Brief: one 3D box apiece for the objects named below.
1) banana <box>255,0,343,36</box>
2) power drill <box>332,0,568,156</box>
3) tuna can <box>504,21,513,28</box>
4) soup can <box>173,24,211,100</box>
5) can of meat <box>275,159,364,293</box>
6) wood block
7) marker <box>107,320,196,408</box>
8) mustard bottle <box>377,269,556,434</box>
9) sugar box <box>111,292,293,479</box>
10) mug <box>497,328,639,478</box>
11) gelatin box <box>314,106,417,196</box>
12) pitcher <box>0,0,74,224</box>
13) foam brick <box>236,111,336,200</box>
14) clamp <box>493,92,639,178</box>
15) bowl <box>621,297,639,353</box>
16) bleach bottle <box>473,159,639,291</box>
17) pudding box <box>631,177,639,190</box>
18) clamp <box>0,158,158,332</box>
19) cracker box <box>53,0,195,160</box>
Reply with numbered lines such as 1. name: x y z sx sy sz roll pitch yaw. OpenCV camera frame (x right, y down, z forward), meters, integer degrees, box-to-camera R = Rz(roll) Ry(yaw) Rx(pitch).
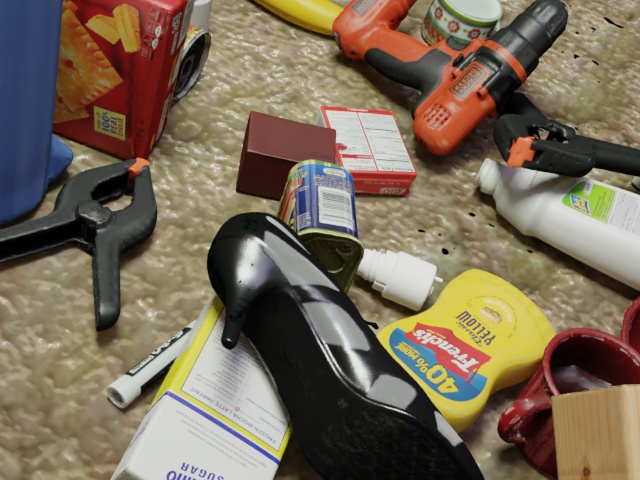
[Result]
1. banana: -0.044 -0.264 1.099 0.198 0.037 0.069 41 49 18
2. power drill: 0.117 -0.192 1.017 0.184 0.057 0.188 -45 57 -3
3. tuna can: 0.183 -0.174 1.066 0.034 0.086 0.086 39 48 13
4. soup can: -0.158 -0.178 0.958 0.102 0.069 0.068 28 46 7
5. can of meat: -0.005 0.001 0.828 0.057 0.102 0.084 10 45 -12
6. wood block: 0.215 0.198 0.676 0.090 0.091 0.206 2 77 -19
7. marker: -0.105 0.080 0.775 0.020 0.020 0.120 38 47 15
8. mustard bottle: 0.089 0.096 0.805 0.191 0.058 0.096 -30 62 -37
9. sugar box: -0.065 0.117 0.728 0.093 0.048 0.176 34 47 -9
10. mug: 0.183 0.128 0.794 0.117 0.082 0.093 -9 53 -27
11. gelatin box: 0.040 -0.081 0.968 0.073 0.030 0.089 1 48 -21
12. pitcher: -0.258 -0.136 0.759 0.145 0.243 0.149 31 41 12
13. foam brick: -0.029 -0.068 0.916 0.078 0.051 0.053 12 47 -9
14. clamp: 0.209 -0.095 0.986 0.165 0.036 0.209 31 23 28
15. bowl: 0.308 0.117 0.868 0.162 0.055 0.162 10 47 -11
16. bleach bottle: 0.261 -0.013 0.967 0.251 0.068 0.102 26 37 8
17. pudding box: 0.380 -0.047 1.057 0.089 0.039 0.113 -25 64 -37
18. clamp: -0.186 -0.010 0.815 0.120 0.039 0.171 24 40 -5
19. cracker box: -0.219 -0.172 0.863 0.213 0.164 0.072 21 43 -1
